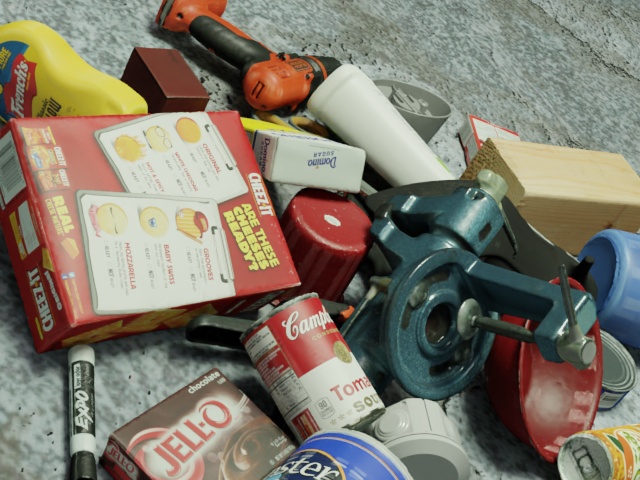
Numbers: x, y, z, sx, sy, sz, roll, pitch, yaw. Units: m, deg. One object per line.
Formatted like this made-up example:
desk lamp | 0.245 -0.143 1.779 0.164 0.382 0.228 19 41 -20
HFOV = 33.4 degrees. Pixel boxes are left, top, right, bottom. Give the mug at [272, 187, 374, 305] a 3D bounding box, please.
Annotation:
mug | -0.006 0.001 0.945 0.093 0.082 0.117 12 39 -24

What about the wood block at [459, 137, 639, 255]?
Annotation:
wood block | 0.260 -0.044 1.185 0.205 0.091 0.090 3 44 -33

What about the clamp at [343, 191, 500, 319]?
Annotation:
clamp | 0.083 0.023 1.021 0.164 0.036 0.210 14 34 -36

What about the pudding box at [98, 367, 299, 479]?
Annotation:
pudding box | -0.083 0.150 0.745 0.090 0.039 0.113 42 37 15

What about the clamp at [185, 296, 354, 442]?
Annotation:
clamp | -0.031 0.083 0.860 0.120 0.039 0.171 52 34 -1

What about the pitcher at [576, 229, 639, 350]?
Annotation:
pitcher | 0.391 0.069 1.102 0.242 0.149 0.145 16 39 -15

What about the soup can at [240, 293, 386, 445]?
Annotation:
soup can | -0.005 0.100 0.786 0.068 0.069 0.102 -17 69 -46

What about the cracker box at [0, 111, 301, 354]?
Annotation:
cracker box | -0.138 -0.013 0.839 0.213 0.072 0.164 -8 73 -43

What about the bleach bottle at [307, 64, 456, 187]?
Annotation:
bleach bottle | 0.099 -0.070 1.104 0.251 0.068 0.102 47 12 14

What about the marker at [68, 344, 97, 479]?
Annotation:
marker | -0.164 0.123 0.737 0.020 0.020 0.121 12 39 -24

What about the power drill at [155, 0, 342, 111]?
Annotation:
power drill | -0.074 -0.216 1.177 0.188 0.057 0.184 38 26 13

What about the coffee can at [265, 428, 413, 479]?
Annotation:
coffee can | -0.010 0.199 0.684 0.103 0.103 0.140 40 37 13

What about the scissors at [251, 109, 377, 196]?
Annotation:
scissors | 0.016 -0.085 1.089 0.202 0.016 0.096 32 26 24

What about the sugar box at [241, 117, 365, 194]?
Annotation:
sugar box | -0.042 -0.083 0.980 0.093 0.048 0.176 6 7 -32

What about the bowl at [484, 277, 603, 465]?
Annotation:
bowl | 0.189 0.112 0.932 0.055 0.162 0.161 0 16 38

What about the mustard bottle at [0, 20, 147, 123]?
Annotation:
mustard bottle | -0.243 -0.134 0.926 0.192 0.096 0.058 38 36 10

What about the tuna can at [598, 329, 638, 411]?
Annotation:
tuna can | 0.262 0.122 1.032 0.086 0.034 0.086 19 37 -15

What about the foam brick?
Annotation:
foam brick | -0.153 -0.145 1.044 0.052 0.051 0.078 -4 48 -40

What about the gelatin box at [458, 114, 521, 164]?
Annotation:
gelatin box | 0.208 -0.103 1.272 0.073 0.030 0.089 18 37 -20
